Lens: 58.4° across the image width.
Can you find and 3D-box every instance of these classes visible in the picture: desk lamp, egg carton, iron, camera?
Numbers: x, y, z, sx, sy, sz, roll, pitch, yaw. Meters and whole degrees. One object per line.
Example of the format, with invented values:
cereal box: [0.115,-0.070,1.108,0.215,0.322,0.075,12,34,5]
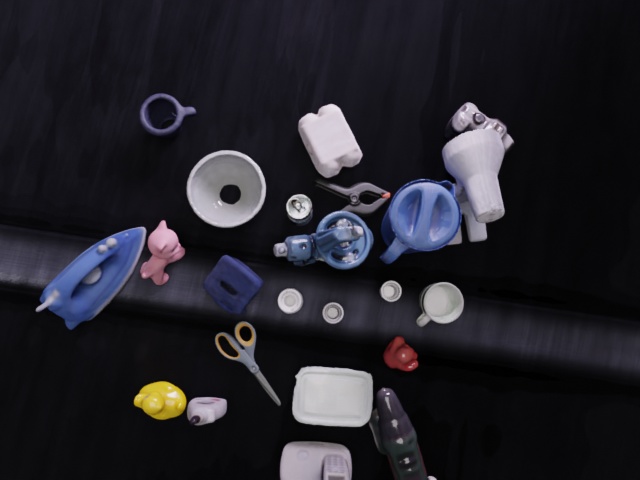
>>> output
desk lamp: [0.316,-0.104,1.184,0.118,0.213,0.203,-8,84,-2]
egg carton: [0.020,-0.217,1.260,0.107,0.069,0.150,-27,85,-4]
iron: [-0.471,0.061,1.182,0.118,0.141,0.258,41,85,3]
camera: [0.332,-0.207,1.252,0.143,0.101,0.137,38,84,3]

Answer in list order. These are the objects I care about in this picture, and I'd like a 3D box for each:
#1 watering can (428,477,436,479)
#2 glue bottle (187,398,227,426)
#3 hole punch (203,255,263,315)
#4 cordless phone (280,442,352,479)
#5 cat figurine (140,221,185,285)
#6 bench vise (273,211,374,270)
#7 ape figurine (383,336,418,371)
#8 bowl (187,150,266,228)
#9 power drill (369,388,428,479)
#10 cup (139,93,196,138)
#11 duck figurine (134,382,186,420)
watering can: [0.201,0.560,1.121,0.101,0.194,0.173,-5,84,-2]
glue bottle: [-0.235,0.346,1.143,0.078,0.173,0.037,-1,84,-1]
hole punch: [-0.184,0.098,1.211,0.108,0.091,0.101,38,84,3]
cordless phone: [-0.007,0.465,1.130,0.147,0.185,0.094,1,84,-1]
cat figurine: [-0.336,0.028,1.201,0.067,0.117,0.128,29,84,2]
bench vise: [0.016,0.015,1.160,0.207,0.219,0.121,-27,85,-4]
ape figurine: [0.173,0.242,1.205,0.076,0.092,0.078,-11,84,-2]
bowl: [-0.197,-0.105,1.240,0.167,0.074,0.167,0,84,-1]
power drill: [0.148,0.391,1.130,0.075,0.208,0.230,-19,85,-3]
cup: [-0.321,-0.262,1.243,0.118,0.095,0.092,-10,84,-2]
duck figurine: [-0.333,0.338,1.185,0.104,0.086,0.077,13,84,0]
